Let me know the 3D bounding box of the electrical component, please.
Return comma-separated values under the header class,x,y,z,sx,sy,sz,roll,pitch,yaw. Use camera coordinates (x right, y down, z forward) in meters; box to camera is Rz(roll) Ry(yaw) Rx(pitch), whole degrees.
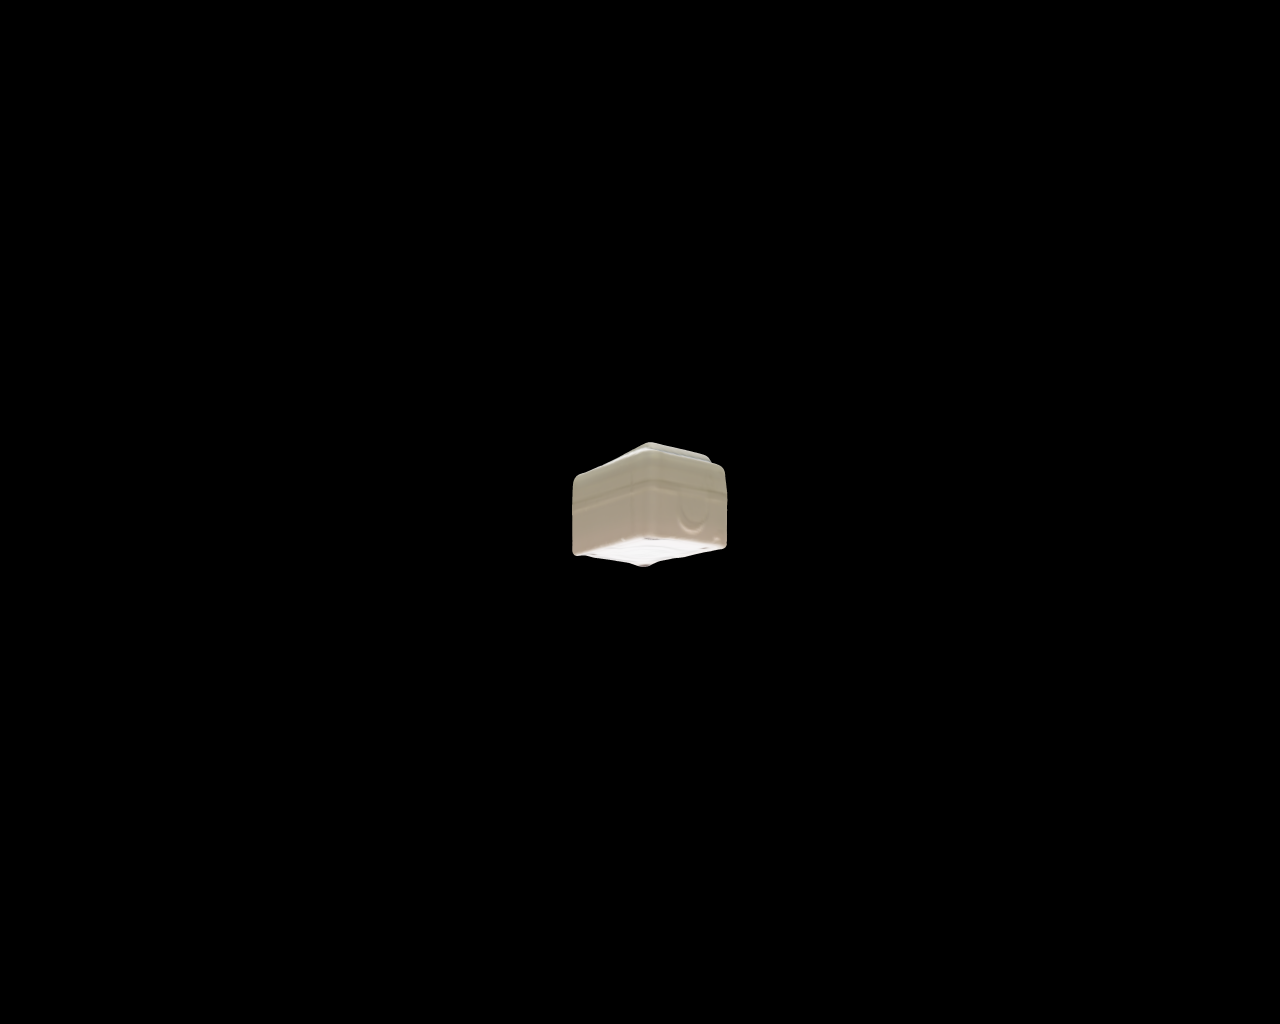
class,x,y,z,sx,sy,sz,roll,pitch,yaw
electrical component,0.001,-0.003,0.650,0.062,0.061,0.096,11,-17,-38
